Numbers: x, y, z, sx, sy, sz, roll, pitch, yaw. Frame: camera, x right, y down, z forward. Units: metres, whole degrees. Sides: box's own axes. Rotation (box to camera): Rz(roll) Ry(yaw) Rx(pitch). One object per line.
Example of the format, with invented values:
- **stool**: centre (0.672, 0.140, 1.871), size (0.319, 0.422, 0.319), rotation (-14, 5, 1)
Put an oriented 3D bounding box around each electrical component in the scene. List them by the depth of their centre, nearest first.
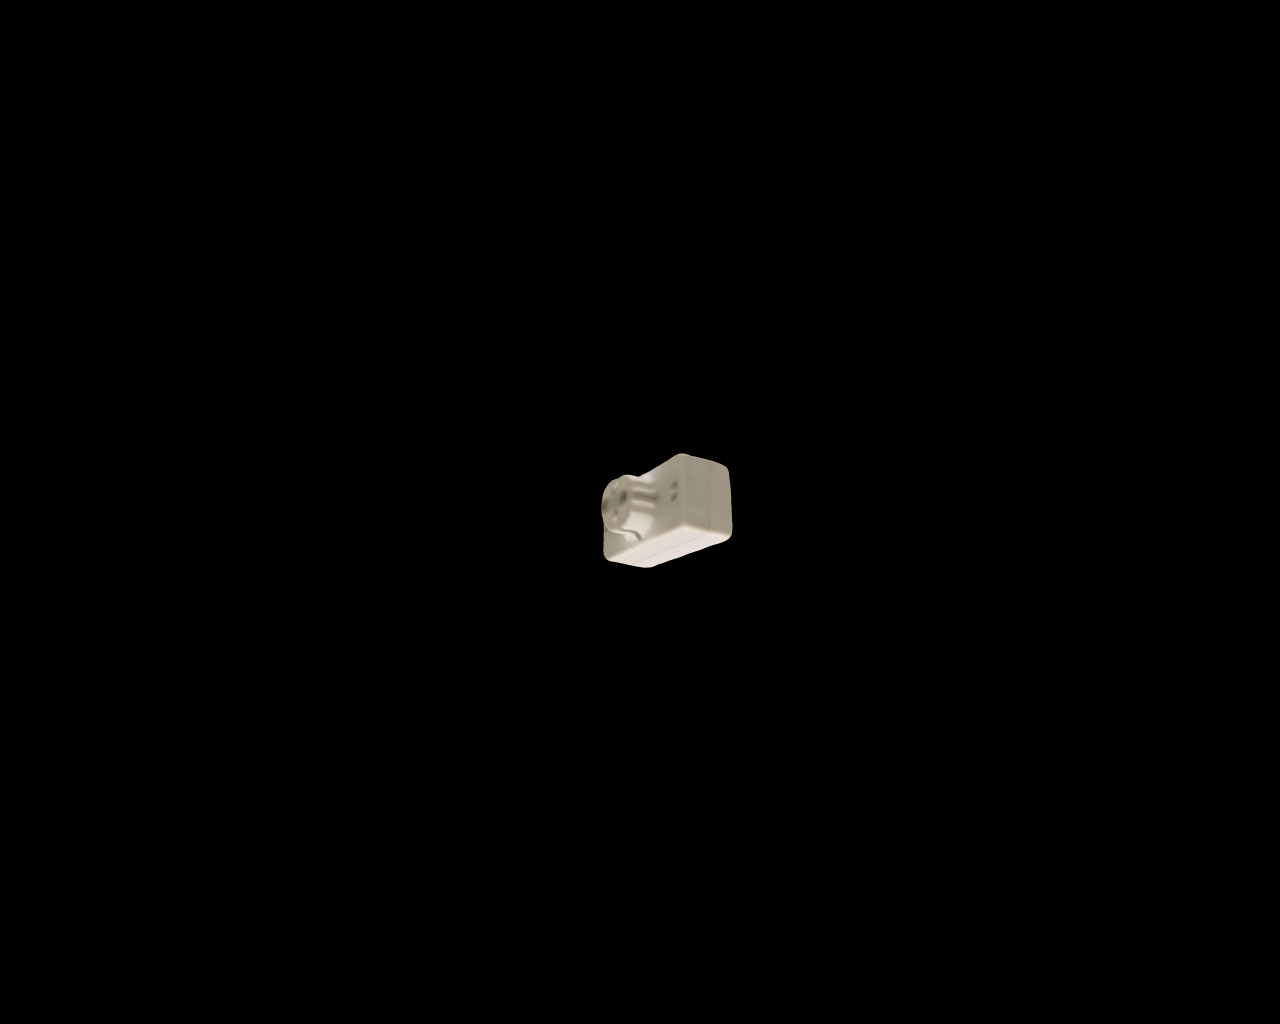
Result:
- **electrical component**: centre (0.001, -0.003, 0.650), size (0.076, 0.047, 0.083), rotation (14, -24, -33)
